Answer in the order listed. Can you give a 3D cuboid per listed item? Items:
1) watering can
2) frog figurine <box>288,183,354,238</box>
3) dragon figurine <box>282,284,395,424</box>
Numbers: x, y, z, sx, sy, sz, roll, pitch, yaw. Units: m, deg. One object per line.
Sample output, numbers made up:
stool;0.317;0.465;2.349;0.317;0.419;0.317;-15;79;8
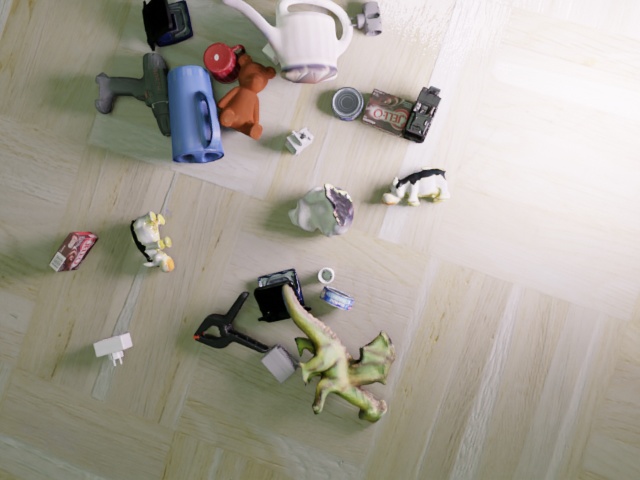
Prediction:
watering can;-0.072;-0.505;1.292;0.349;0.104;0.224;-6;93;-23
frog figurine;0.004;-0.067;1.326;0.157;0.124;0.137;-27;96;42
dragon figurine;0.063;0.283;1.278;0.242;0.123;0.407;-14;99;3
